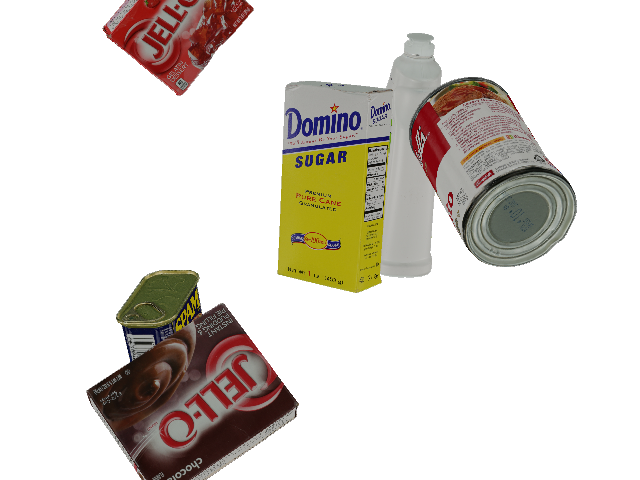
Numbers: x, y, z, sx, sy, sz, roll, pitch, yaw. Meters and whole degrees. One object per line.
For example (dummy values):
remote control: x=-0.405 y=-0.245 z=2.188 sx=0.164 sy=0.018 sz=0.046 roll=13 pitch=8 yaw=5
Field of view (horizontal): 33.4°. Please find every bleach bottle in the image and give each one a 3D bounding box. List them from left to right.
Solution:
bleach bottle: x=0.094 y=-0.093 z=1.141 sx=0.068 sy=0.251 sz=0.102 roll=1 pitch=26 yaw=-8

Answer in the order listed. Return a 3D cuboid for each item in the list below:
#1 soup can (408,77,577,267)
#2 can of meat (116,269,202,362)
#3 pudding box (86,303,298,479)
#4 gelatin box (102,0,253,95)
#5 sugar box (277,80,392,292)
soup can: x=0.099 y=-0.041 z=0.621 sx=0.068 sy=0.068 sz=0.102 roll=0 pitch=37 yaw=-16
can of meat: x=-0.144 y=0.088 z=1.001 sx=0.057 sy=0.084 sz=0.102 roll=-1 pitch=26 yaw=13
pudding box: x=-0.085 y=0.110 z=0.716 sx=0.113 sy=0.090 sz=0.039 roll=-34 pitch=-20 yaw=-15
gelatin box: x=-0.106 y=-0.166 z=0.800 sx=0.073 sy=0.089 sz=0.030 roll=38 pitch=6 yaw=-30
sugar box: x=0.011 y=-0.049 z=0.945 sx=0.093 sy=0.176 sz=0.048 roll=11 pitch=18 yaw=35
